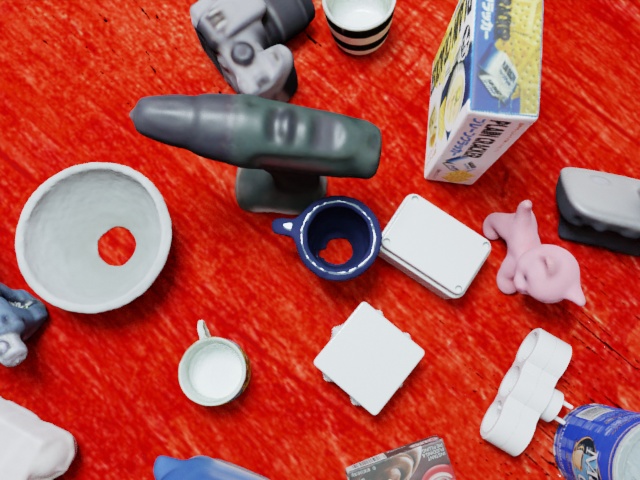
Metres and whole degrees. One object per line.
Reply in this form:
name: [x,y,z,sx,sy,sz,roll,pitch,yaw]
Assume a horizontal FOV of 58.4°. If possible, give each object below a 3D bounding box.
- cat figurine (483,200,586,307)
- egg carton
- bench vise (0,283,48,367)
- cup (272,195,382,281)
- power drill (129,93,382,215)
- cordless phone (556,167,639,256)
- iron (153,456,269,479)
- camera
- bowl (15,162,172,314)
cat figurine: [0.237,0.017,0.628,0.067,0.118,0.128,-14,80,-3]
egg carton: [-0.340,0.226,0.607,0.150,0.069,0.107,26,81,4]
bench vise: [-0.376,0.036,0.564,0.207,0.220,0.121,23,81,3]
cup: [0.006,0.002,0.639,0.117,0.095,0.092,11,80,1]
power drill: [-0.055,-0.086,0.596,0.229,0.208,0.076,3,80,0]
cordless phone: [0.346,-0.048,0.607,0.147,0.185,0.094,9,80,1]
iron: [-0.067,0.308,0.561,0.258,0.141,0.119,19,80,3]
camera: [-0.066,-0.247,0.679,0.137,0.101,0.143,-36,82,-6]
bowl: [-0.243,0.002,0.646,0.167,0.075,0.167,0,80,-1]
